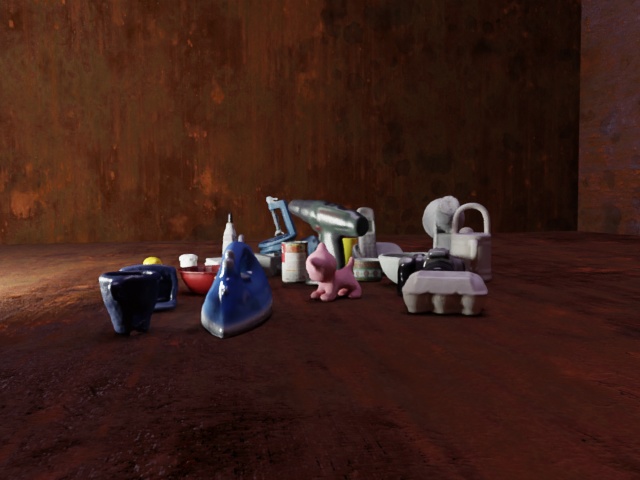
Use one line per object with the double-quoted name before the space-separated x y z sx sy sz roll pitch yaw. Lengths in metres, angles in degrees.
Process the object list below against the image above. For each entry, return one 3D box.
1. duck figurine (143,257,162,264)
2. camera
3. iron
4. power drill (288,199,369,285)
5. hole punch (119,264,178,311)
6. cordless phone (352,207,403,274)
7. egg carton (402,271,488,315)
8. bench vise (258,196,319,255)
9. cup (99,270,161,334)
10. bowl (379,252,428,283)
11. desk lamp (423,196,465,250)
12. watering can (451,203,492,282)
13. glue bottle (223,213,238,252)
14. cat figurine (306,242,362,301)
"duck figurine" -0.357 0.081 1.235 0.078 0.086 0.104 -4 5 -38
"camera" 0.228 0.069 1.188 0.143 0.101 0.137 0 4 13
"iron" -0.143 0.067 0.970 0.118 0.141 0.258 -1 4 -2
"power drill" 0.013 0.005 1.386 0.228 0.208 0.076 2 5 38
"hole punch" -0.326 0.087 1.092 0.109 0.091 0.101 -2 4 -13
"cordless phone" 0.162 0.002 1.579 0.148 0.185 0.094 -2 4 -24
"egg carton" 0.226 0.094 1.037 0.150 0.069 0.107 0 4 14
"bench vise" -0.091 -0.019 1.688 0.208 0.220 0.121 -3 4 -28
"cup" -0.294 0.098 0.881 0.091 0.095 0.118 -1 4 0
"bowl" 0.222 0.072 1.351 0.167 0.075 0.167 -1 4 0
"desk lamp" 0.353 -0.016 1.599 0.118 0.213 0.203 0 4 5
"watering can" 0.375 0.004 1.438 0.101 0.194 0.172 -2 4 -14
"glue bottle" -0.251 0.012 1.609 0.037 0.173 0.078 -1 4 4
"cat figurine" 0.022 0.064 1.179 0.128 0.118 0.067 -3 5 -32
